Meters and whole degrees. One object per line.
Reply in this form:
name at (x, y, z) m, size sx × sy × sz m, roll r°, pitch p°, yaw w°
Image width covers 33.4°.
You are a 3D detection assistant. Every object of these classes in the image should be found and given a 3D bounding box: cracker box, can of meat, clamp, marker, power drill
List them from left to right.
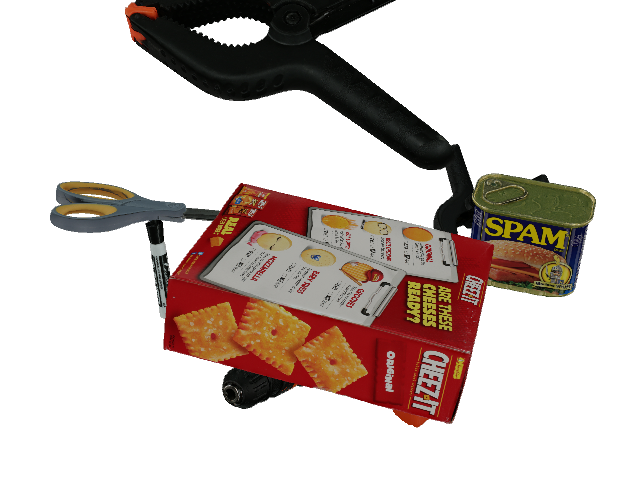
marker at (-0.177, 0.030, 1.187) m, size 0.020 × 0.121 × 0.020 m, roll -4°, pitch 24°, yaw 2°
clamp at (-0.012, -0.114, 0.637) m, size 0.210 × 0.164 × 0.036 m, roll 0°, pitch -28°, yaw 0°
cracker box at (0.011, 0.041, 0.798) m, size 0.214 × 0.072 × 0.164 m, roll 14°, pitch 30°, yaw 8°
power drill at (0.022, 0.125, 1.016) m, size 0.188 × 0.057 × 0.184 m, roll 9°, pitch 20°, yaw 29°
clamp at (0.162, -0.038, 1.152) m, size 0.120 × 0.039 × 0.171 m, roll 24°, pitch 49°, yaw 22°
can of meat at (0.179, -0.003, 0.926) m, size 0.102 × 0.084 × 0.057 m, roll 11°, pitch 37°, yaw 13°

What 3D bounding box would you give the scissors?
scissors at (-0.138, -0.019, 0.903) m, size 0.202 × 0.016 × 0.096 m, roll 11°, pitch 24°, yaw 13°
